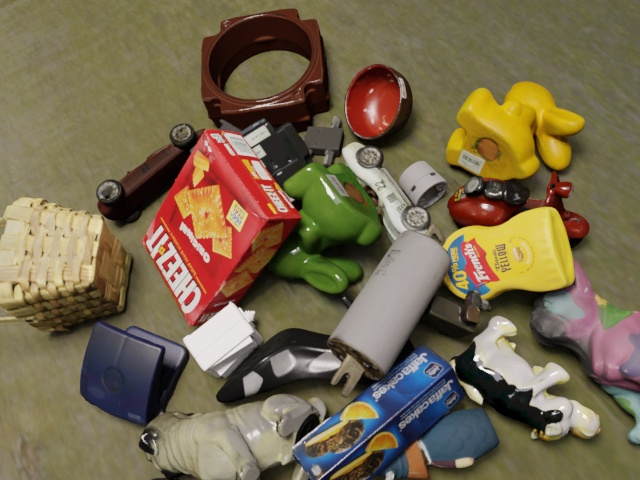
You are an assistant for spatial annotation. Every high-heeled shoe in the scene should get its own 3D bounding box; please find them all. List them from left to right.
[{"bbox_3d":[-0.001,0.178,0.691,0.249,0.086,0.145,-36,95,9],"label":"high-heeled shoe"}]

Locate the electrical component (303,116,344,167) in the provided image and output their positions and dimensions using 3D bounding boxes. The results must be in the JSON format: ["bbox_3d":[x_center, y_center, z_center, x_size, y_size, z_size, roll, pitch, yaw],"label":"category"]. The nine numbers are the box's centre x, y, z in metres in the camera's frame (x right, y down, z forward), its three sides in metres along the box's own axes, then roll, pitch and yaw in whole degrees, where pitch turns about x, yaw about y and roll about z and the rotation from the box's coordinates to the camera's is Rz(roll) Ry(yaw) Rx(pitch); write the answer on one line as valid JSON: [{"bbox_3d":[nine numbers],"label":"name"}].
[{"bbox_3d":[0.004,-0.156,0.847,0.063,0.021,0.094,7,68,13],"label":"electrical component"}]

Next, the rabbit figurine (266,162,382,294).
[{"bbox_3d":[-0.002,-0.002,0.738,0.170,0.121,0.159,-43,83,26],"label":"rabbit figurine"}]

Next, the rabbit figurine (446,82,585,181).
[{"bbox_3d":[0.286,-0.167,0.762,0.163,0.121,0.173,26,53,25],"label":"rabbit figurine"}]

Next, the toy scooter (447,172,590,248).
[{"bbox_3d":[0.260,-0.046,0.698,0.184,0.135,0.075,14,70,16],"label":"toy scooter"}]

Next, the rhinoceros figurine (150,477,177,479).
[{"bbox_3d":[-0.152,0.338,0.607,0.191,0.112,0.073,25,70,26],"label":"rhinoceros figurine"}]

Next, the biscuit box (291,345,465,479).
[{"bbox_3d":[0.070,0.209,0.617,0.203,0.062,0.059,-36,33,-14],"label":"biscuit box"}]

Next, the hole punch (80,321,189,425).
[{"bbox_3d":[-0.252,0.174,0.709,0.142,0.092,0.116,18,74,12],"label":"hole punch"}]

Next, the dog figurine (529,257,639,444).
[{"bbox_3d":[0.364,0.109,0.632,0.192,0.108,0.219,-25,63,-2],"label":"dog figurine"}]

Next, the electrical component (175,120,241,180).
[{"bbox_3d":[-0.165,-0.119,0.829,0.048,0.074,0.119,33,71,21],"label":"electrical component"}]

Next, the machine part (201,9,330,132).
[{"bbox_3d":[-0.089,-0.273,0.880,0.202,0.087,0.201,-8,66,7],"label":"machine part"}]

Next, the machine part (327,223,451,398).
[{"bbox_3d":[0.084,0.073,0.631,0.079,0.079,0.243,28,65,19],"label":"machine part"}]

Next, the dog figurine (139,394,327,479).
[{"bbox_3d":[-0.107,0.233,0.664,0.191,0.121,0.172,14,26,37],"label":"dog figurine"}]

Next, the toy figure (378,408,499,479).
[{"bbox_3d":[0.130,0.245,0.632,0.154,0.064,0.057,-21,104,4],"label":"toy figure"}]

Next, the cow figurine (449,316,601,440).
[{"bbox_3d":[0.239,0.180,0.631,0.098,0.068,0.167,-38,66,-17],"label":"cow figurine"}]

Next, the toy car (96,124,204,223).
[{"bbox_3d":[-0.256,-0.106,0.828,0.202,0.089,0.053,-42,71,-9],"label":"toy car"}]

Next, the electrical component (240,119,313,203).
[{"bbox_3d":[-0.070,-0.108,0.791,0.115,0.058,0.134,-32,95,-9],"label":"electrical component"}]

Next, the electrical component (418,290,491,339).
[{"bbox_3d":[0.167,0.092,0.675,0.078,0.102,0.045,23,69,6],"label":"electrical component"}]

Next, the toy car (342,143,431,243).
[{"bbox_3d":[0.095,-0.055,0.761,0.056,0.073,0.202,-29,65,-8],"label":"toy car"}]
